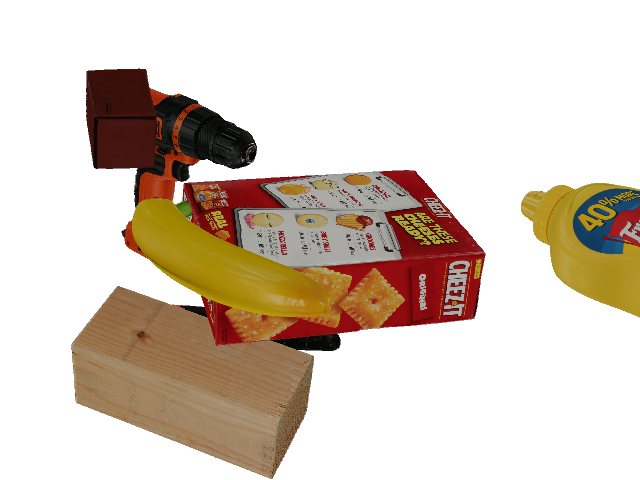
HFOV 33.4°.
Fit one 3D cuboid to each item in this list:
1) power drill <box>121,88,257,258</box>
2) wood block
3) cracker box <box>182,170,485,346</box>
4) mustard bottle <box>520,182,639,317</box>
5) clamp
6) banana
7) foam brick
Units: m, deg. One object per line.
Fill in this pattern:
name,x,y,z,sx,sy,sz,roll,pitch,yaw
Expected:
power drill,-0.144,-0.059,1.113,0.185,0.188,0.057,26,35,30
wood block,-0.120,0.132,1.008,0.206,0.090,0.090,19,44,12
cracker box,0.003,0.009,0.879,0.213,0.072,0.164,-4,29,-15
mustard bottle,0.202,0.008,0.662,0.096,0.058,0.192,-28,37,-29
clamp,-0.103,0.121,1.263,0.210,0.036,0.164,14,23,26
banana,-0.072,0.006,0.686,0.069,0.037,0.198,-16,29,-30
foam brick,-0.169,-0.103,0.899,0.053,0.051,0.078,-3,39,-15
